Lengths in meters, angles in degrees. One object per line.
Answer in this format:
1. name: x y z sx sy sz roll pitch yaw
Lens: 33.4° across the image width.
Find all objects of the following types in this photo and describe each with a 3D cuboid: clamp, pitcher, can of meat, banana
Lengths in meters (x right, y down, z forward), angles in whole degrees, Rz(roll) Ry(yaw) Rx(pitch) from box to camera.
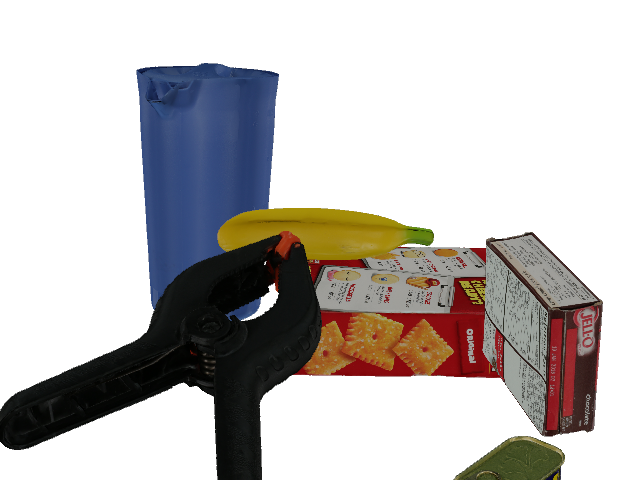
1. clamp: -0.043 0.058 0.475 0.120 0.039 0.171 29 48 22
2. pitcher: -0.103 -0.049 1.035 0.149 0.243 0.145 -2 15 -17
3. can of meat: 0.160 0.227 0.895 0.101 0.084 0.058 -24 28 -38
4. banana: -0.016 -0.001 0.805 0.198 0.037 0.069 2 -15 36

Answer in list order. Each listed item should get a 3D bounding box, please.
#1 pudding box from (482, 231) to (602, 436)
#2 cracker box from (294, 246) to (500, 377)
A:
1. pudding box: 0.139 0.057 0.680 0.039 0.090 0.113 -7 24 -12
2. cracker box: 0.075 0.065 0.994 0.213 0.072 0.164 1 20 1
